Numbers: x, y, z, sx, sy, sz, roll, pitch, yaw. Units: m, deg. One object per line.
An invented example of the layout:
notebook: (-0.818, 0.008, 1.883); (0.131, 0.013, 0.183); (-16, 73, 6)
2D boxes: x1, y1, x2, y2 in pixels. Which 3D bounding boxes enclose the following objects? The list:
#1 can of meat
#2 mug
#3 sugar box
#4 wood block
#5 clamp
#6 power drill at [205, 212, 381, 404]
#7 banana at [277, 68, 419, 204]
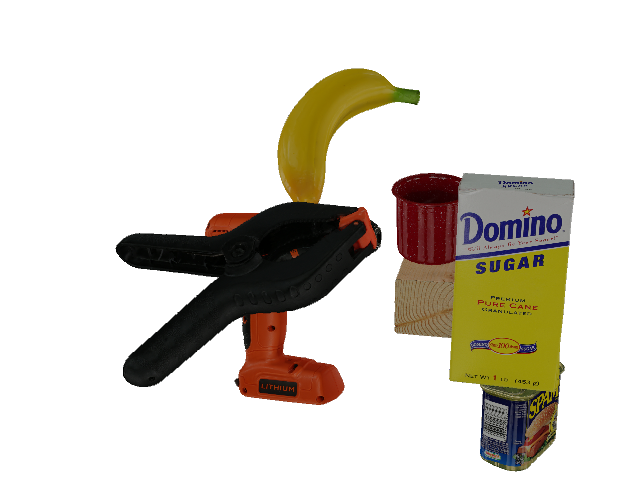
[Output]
can of meat: (0.201, 0.172, 1.073); (0.058, 0.084, 0.101); (13, 22, 34)
mug: (0.137, -0.028, 1.249); (0.093, 0.081, 0.117); (18, 33, 35)
sugar box: (0.158, 0.035, 0.887); (0.093, 0.176, 0.048); (4, 23, 12)
wood block: (0.172, 0.060, 1.626); (0.091, 0.090, 0.206); (4, 23, 11)
clamp: (-0.050, 0.027, 0.650); (0.171, 0.120, 0.039); (-15, -39, 12)
power drill: (-0.022, 0.062, 1.037); (0.185, 0.188, 0.057); (2, 11, 29)
banana: (0.010, -0.089, 0.818); (0.070, 0.037, 0.197); (20, 41, 20)
